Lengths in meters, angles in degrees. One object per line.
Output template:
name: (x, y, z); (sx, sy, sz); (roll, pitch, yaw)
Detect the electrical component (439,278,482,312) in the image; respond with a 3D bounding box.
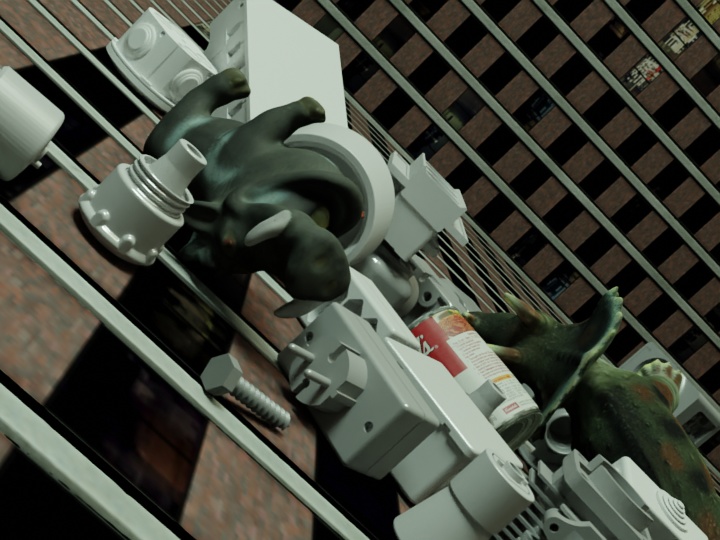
electrical component: (0.088, 0.056, 0.998); (0.059, 0.054, 0.095); (37, 13, -44)

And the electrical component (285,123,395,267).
electrical component: (-0.034, -0.046, 0.745); (0.108, 0.108, 0.060); (46, 15, 1)

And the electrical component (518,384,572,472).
electrical component: (0.180, 0.133, 0.954); (0.099, 0.099, 0.064); (45, 16, -7)

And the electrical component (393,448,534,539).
electrical component: (0.054, 0.121, 0.539); (0.044, 0.065, 0.044); (44, 9, -9)

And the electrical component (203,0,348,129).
electrical component: (-0.070, -0.135, 0.892); (0.105, 0.060, 0.186); (28, 40, -35)

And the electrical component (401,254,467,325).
electrical component: (0.051, 0.029, 0.948); (0.095, 0.054, 0.059); (52, 11, 29)

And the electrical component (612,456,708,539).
electrical component: (0.168, 0.180, 0.692); (0.100, 0.100, 0.048); (45, 22, -8)

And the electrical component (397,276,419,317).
electrical component: (0.019, 0.013, 0.899); (0.045, 0.045, 0.055); (51, 11, 27)

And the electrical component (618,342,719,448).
electrical component: (0.248, 0.150, 1.006); (0.062, 0.150, 0.089); (42, 10, -33)

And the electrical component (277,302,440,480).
electrical component: (-0.012, 0.058, 0.568); (0.076, 0.047, 0.083); (35, 15, -51)

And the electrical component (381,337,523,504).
electrical component: (0.040, 0.095, 0.637); (0.099, 0.048, 0.100); (51, 11, 29)

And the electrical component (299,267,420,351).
electrical component: (0.007, 0.044, 0.712); (0.065, 0.047, 0.077); (53, 11, 34)

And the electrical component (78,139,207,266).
electrical component: (-0.102, -0.036, 0.524); (0.048, 0.062, 0.048); (45, 10, -10)

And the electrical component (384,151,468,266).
electrical component: (0.042, -0.048, 0.828); (0.078, 0.063, 0.121); (45, 9, -5)

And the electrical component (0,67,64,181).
electrical component: (-0.166, -0.073, 0.467); (0.078, 0.040, 0.040); (42, 10, -23)

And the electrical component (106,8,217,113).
electrical component: (-0.157, -0.164, 0.855); (0.080, 0.051, 0.080); (45, 9, -9)

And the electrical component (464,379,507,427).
electrical component: (0.068, 0.098, 0.706); (0.048, 0.062, 0.048); (45, 9, -9)

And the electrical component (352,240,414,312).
electrical component: (0.000, 0.000, 0.829); (0.054, 0.059, 0.095); (41, 11, -28)
